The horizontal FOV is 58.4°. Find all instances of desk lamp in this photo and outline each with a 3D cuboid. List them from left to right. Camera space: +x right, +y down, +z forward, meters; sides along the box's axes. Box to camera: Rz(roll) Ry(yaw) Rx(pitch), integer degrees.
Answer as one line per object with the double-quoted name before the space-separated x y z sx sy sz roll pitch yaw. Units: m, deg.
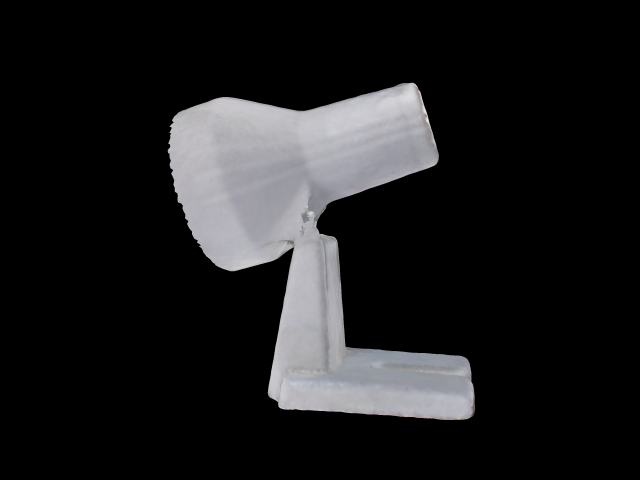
"desk lamp" 0.004 0.001 0.400 0.203 0.213 0.118 1 4 11
